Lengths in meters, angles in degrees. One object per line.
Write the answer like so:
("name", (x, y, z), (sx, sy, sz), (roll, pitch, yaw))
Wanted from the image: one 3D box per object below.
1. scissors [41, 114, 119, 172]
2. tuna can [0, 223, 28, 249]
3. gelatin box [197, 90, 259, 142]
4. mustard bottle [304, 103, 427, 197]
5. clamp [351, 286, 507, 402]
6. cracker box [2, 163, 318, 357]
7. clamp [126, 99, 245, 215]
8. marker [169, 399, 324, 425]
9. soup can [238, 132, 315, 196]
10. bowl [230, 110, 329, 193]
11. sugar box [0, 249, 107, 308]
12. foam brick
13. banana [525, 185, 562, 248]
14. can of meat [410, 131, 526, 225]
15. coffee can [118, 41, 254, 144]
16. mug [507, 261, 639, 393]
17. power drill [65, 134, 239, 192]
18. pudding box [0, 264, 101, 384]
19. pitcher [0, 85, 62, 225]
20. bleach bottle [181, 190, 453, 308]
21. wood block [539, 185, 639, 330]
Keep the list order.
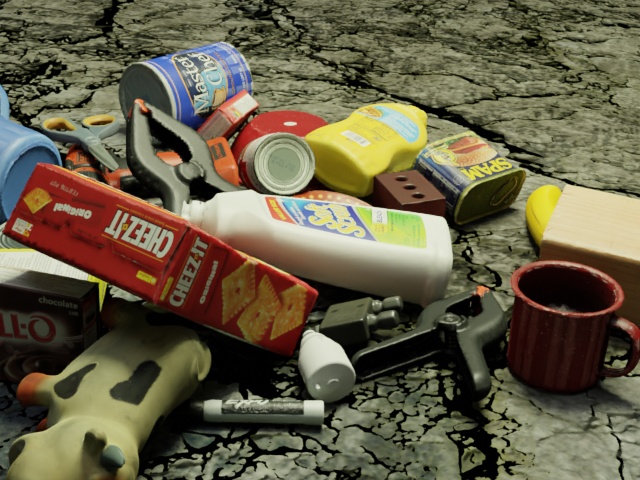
("scissors", (-0.237, -0.111, 1.177), (0.096, 0.016, 0.202), (-19, 29, -36))
("tuna can", (-0.272, 0.008, 1.035), (0.086, 0.034, 0.086), (2, 27, -1))
("gelatin box", (-0.120, -0.131, 1.269), (0.030, 0.089, 0.073), (45, 33, -2))
("mustard bottle", (0.069, -0.115, 1.235), (0.096, 0.058, 0.191), (31, 39, 23))
("clamp", (0.119, 0.087, 0.911), (0.120, 0.039, 0.171), (18, 33, 33))
("cracker box", (-0.121, 0.019, 0.869), (0.164, 0.072, 0.213), (20, -7, 30))
("clamp", (-0.126, -0.059, 1.088), (0.164, 0.036, 0.210), (-14, 64, -38))
("marker", (-0.058, 0.133, 0.828), (0.121, 0.020, 0.020), (2, 27, -3))
("soup can", (-0.048, -0.081, 1.153), (0.068, 0.068, 0.102), (-4, 3, -13))
("bowl", (-0.037, -0.113, 1.273), (0.162, 0.055, 0.162), (3, 27, -1))
("sugar box", (-0.284, 0.046, 0.950), (0.176, 0.048, 0.093), (-2, 28, -2))
("foam brick", (0.093, -0.034, 1.133), (0.053, 0.051, 0.078), (-8, 29, -19))
("banana", (0.252, -0.013, 1.131), (0.069, 0.037, 0.198), (21, 25, -19))
("can of meat", (0.162, -0.071, 1.184), (0.101, 0.057, 0.084), (-19, 49, -35))
("coffee can", (-0.168, -0.188, 1.352), (0.103, 0.103, 0.140), (24, 34, 35))
("mug", (0.212, 0.078, 0.894), (0.117, 0.081, 0.093), (19, 31, 29))
("power drill", (-0.185, -0.063, 1.157), (0.187, 0.057, 0.184), (-3, 28, -12))
("pudding box", (-0.233, 0.070, 0.857), (0.113, 0.090, 0.039), (8, 27, 9))
("pitcher", (-0.391, -0.100, 1.123), (0.243, 0.149, 0.144), (19, 24, 22))
("bleach bottle", (-0.007, 0.001, 1.002), (0.250, 0.068, 0.102), (9, 30, -4))
("wood block", (0.310, 0.029, 0.970), (0.206, 0.090, 0.090), (14, 44, 21))
